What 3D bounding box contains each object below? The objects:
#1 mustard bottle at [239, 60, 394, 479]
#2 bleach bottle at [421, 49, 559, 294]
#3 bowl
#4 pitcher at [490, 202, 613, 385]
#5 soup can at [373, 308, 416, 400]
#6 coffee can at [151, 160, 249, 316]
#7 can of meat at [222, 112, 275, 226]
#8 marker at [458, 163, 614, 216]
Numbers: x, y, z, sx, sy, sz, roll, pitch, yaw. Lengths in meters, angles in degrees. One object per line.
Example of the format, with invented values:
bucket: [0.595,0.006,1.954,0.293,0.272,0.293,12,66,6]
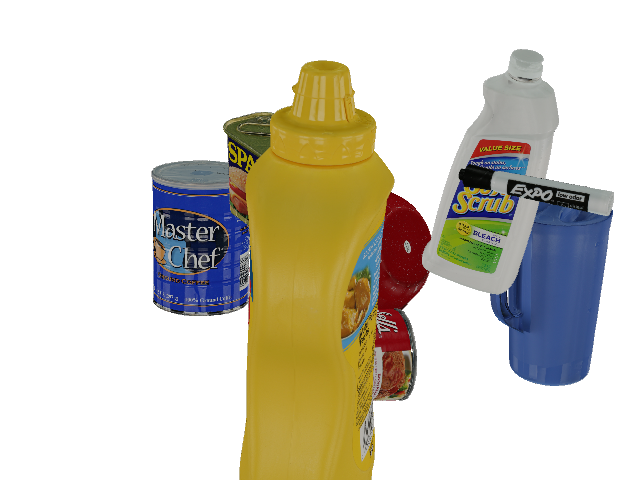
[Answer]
mustard bottle: [-0.002,0.021,0.440,0.058,0.192,0.096,8,25,11]
bleach bottle: [0.169,-0.070,1.046,0.103,0.251,0.068,21,38,19]
bowl: [0.079,0.010,1.228,0.161,0.162,0.055,0,-6,-43]
pitcher: [0.300,0.067,1.409,0.149,0.243,0.145,4,21,13]
soup can: [0.010,0.085,0.774,0.102,0.068,0.069,-1,0,-17]
coffee can: [-0.124,-0.004,1.113,0.103,0.140,0.103,2,17,-1]
can of meat: [-0.040,-0.053,0.929,0.057,0.084,0.102,-20,36,-30]
marker: [0.165,-0.040,0.826,0.121,0.020,0.020,14,6,25]
